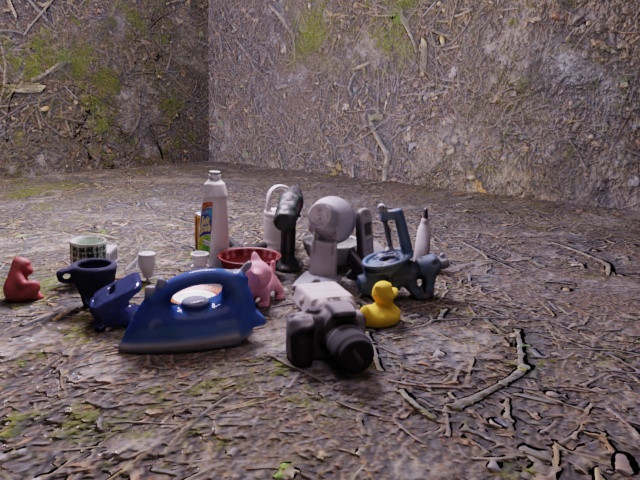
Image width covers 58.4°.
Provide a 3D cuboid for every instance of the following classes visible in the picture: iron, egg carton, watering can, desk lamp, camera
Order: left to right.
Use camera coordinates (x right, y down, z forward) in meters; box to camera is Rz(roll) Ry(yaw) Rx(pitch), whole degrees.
[{"bbox_3d":[-0.231,0.116,1.033,0.259,0.141,0.118,-5,16,-28],"label":"iron"},{"bbox_3d":[-0.113,-0.068,1.704,0.172,0.194,0.101,12,17,34],"label":"watering can"},{"bbox_3d":[0.008,0.133,1.162,0.107,0.069,0.150,-3,15,-22],"label":"egg carton"},{"bbox_3d":[0.013,0.005,1.385,0.117,0.213,0.203,5,14,12],"label":"desk lamp"},{"bbox_3d":[0.025,0.164,0.970,0.143,0.101,0.136,-2,14,-18],"label":"camera"}]

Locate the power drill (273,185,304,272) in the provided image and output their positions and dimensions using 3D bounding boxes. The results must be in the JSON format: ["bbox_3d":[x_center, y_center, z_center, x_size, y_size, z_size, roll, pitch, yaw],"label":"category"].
[{"bbox_3d":[-0.082,-0.030,1.525,0.075,0.208,0.229,3,14,3],"label":"power drill"}]

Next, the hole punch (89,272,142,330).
[{"bbox_3d":[-0.395,0.116,1.114,0.101,0.091,0.108,-3,15,-20],"label":"hole punch"}]

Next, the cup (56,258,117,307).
[{"bbox_3d":[-0.477,0.095,1.179,0.118,0.095,0.091,-8,17,-37],"label":"cup"}]

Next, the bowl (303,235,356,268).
[{"bbox_3d":[0.034,0.034,1.562,0.167,0.075,0.167,2,14,0],"label":"bowl"}]

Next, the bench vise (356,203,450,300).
[{"bbox_3d":[0.190,0.023,1.327,0.208,0.220,0.121,-3,15,-23],"label":"bench vise"}]

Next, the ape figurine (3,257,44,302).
[{"bbox_3d":[-0.631,0.081,1.215,0.076,0.092,0.077,-6,16,-30],"label":"ape figurine"}]

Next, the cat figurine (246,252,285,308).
[{"bbox_3d":[-0.127,0.082,1.245,0.067,0.118,0.128,8,15,22],"label":"cat figurine"}]

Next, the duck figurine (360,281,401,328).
[{"bbox_3d":[0.123,0.127,1.170,0.105,0.086,0.077,-10,18,-41],"label":"duck figurine"}]

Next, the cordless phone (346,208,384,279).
[{"bbox_3d":[0.132,0.006,1.462,0.093,0.185,0.148,10,16,28],"label":"cordless phone"}]

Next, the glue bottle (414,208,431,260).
[{"bbox_3d":[0.280,-0.002,1.549,0.037,0.173,0.078,7,14,17],"label":"glue bottle"}]
